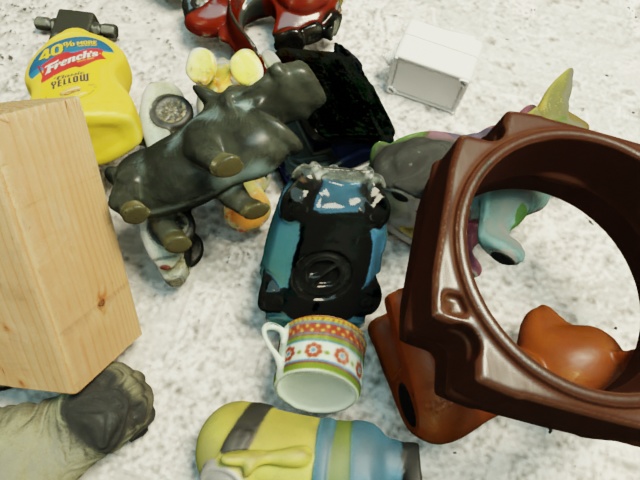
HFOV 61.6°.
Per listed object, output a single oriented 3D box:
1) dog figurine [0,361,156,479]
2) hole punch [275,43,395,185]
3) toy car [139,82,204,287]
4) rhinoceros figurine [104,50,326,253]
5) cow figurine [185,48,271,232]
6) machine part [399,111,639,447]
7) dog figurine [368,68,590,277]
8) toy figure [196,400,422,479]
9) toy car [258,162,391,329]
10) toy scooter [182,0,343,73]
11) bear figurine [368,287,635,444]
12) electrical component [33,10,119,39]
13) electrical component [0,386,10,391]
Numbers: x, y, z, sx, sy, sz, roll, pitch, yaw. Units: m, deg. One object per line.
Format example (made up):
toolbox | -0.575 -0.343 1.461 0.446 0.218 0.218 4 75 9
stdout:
dog figurine | -0.253 0.153 0.436 0.172 0.121 0.190 38 60 5
hole punch | 0.000 -0.123 0.546 0.116 0.092 0.142 -11 66 -36
toy car | -0.144 -0.055 0.514 0.056 0.073 0.201 -3 70 -6
rhinoceros figurine | -0.080 -0.071 0.428 0.190 0.073 0.112 -30 51 9
cow figurine | -0.085 -0.095 0.522 0.068 0.098 0.167 -7 101 -9
machine part | 0.167 0.022 0.369 0.201 0.087 0.201 15 69 -2
dog figurine | 0.161 -0.082 0.514 0.191 0.108 0.219 33 69 2
toy figure | -0.010 0.178 0.430 0.180 0.089 0.082 1 109 4
toy car | -0.001 -0.001 0.478 0.109 0.161 0.103 1 27 -11
toy scooter | -0.050 -0.233 0.579 0.184 0.075 0.135 -17 72 -4
bear figurine | 0.156 0.092 0.448 0.196 0.120 0.132 -15 68 -9
electrical component | -0.274 -0.223 0.596 0.094 0.021 0.063 8 71 1
electrical component | -0.300 0.085 0.475 0.078 0.045 0.102 -10 71 -6
